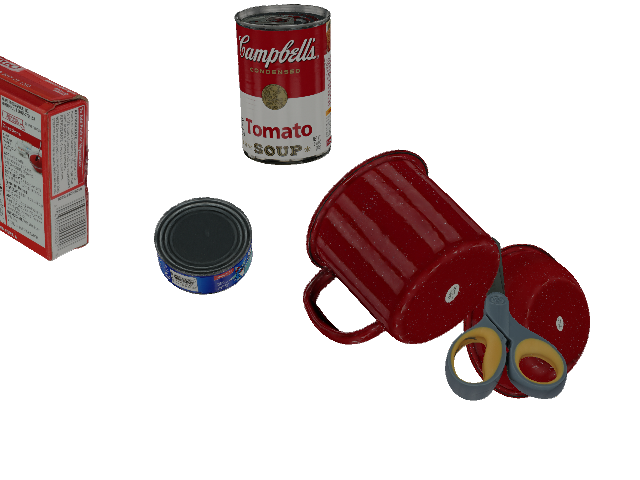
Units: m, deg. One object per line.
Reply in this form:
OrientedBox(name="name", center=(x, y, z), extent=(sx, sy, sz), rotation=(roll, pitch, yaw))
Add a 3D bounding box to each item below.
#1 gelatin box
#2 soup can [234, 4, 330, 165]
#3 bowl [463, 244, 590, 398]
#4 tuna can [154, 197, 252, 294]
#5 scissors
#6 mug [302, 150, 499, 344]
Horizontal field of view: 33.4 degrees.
OrientedBox(name="gelatin box", center=(-0.155, -0.044, 0.557), extent=(0.073, 0.089, 0.030), rotation=(26, 36, 29))
OrientedBox(name="soup can", center=(-0.026, -0.113, 0.772), extent=(0.068, 0.102, 0.068), rotation=(-1, 25, 0))
OrientedBox(name="bowl", center=(0.224, 0.084, 1.093), extent=(0.161, 0.162, 0.055), rotation=(0, -1, -34))
OrientedBox(name="tuna can", center=(-0.103, 0.005, 0.945), extent=(0.086, 0.086, 0.034), rotation=(0, -37, -1))
OrientedBox(name="scissors", center=(0.154, 0.060, 0.826), extent=(0.096, 0.016, 0.201), rotation=(14, 36, 17))
OrientedBox(name="mug", center=(0.042, 0.015, 0.634), extent=(0.082, 0.117, 0.093), rotation=(48, -5, 33))
